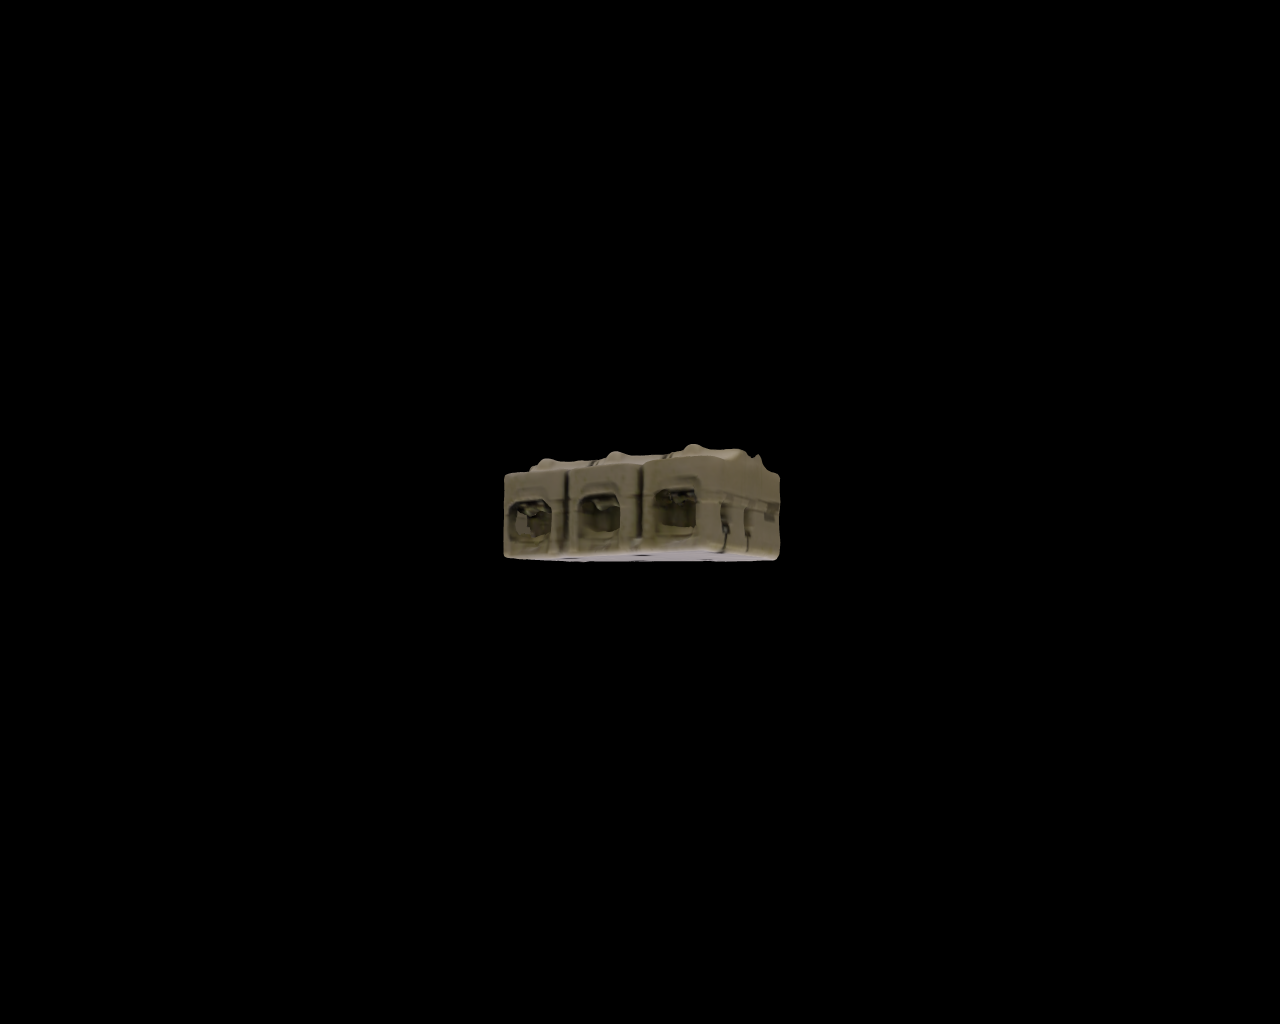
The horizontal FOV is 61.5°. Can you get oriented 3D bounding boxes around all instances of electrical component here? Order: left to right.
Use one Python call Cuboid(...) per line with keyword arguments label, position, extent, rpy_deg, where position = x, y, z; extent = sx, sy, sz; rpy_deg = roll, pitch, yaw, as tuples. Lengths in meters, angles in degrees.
Cuboid(label="electrical component", position=(0.001, -0.003, 0.650), extent=(0.150, 0.061, 0.089), rpy_deg=(-3, -6, 33))
